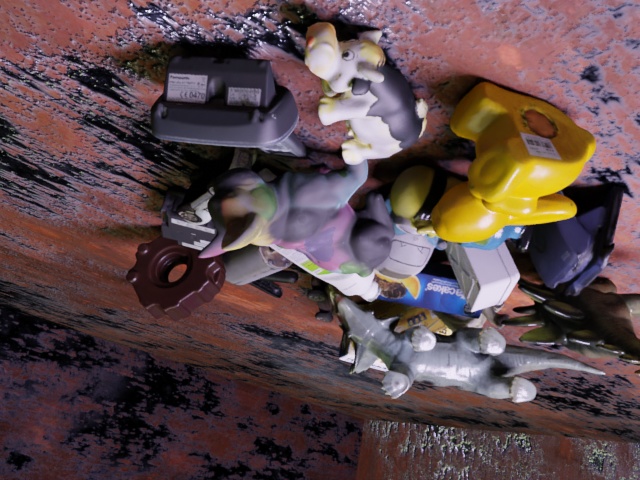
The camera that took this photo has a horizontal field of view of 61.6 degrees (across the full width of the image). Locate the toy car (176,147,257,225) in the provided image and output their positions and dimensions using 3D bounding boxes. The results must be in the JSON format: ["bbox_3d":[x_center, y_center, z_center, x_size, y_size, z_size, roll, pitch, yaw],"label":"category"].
[{"bbox_3d":[-0.145,-0.075,0.750,0.056,0.073,0.202,28,152,-26],"label":"toy car"}]

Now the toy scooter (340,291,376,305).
[{"bbox_3d":[0.083,0.059,0.953,0.135,0.075,0.183,-5,148,29],"label":"toy scooter"}]

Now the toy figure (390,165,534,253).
[{"bbox_3d":[0.175,-0.037,0.671,0.180,0.089,0.082,10,174,-3],"label":"toy figure"}]

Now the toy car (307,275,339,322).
[{"bbox_3d":[0.012,0.096,1.050,0.053,0.089,0.202,9,156,9],"label":"toy car"}]

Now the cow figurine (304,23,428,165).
[{"bbox_3d":[0.048,-0.140,0.514,0.098,0.068,0.167,-4,156,19],"label":"cow figurine"}]

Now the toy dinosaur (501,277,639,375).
[{"bbox_3d":[0.369,0.112,0.741,0.199,0.105,0.471,4,-177,1],"label":"toy dinosaur"}]

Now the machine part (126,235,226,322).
[{"bbox_3d":[-0.264,0.058,0.988,0.180,0.179,0.056,5,152,16],"label":"machine part"}]

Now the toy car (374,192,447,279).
[{"bbox_3d":[0.113,0.003,0.771,0.109,0.103,0.161,17,155,-9],"label":"toy car"}]

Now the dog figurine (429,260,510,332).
[{"bbox_3d":[0.225,0.094,0.970,0.190,0.121,0.172,43,180,-1],"label":"dog figurine"}]

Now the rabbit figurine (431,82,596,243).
[{"bbox_3d":[0.188,-0.062,0.567,0.162,0.122,0.173,-1,143,-28],"label":"rabbit figurine"}]

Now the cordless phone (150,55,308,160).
[{"bbox_3d":[-0.089,-0.129,0.612,0.147,0.088,0.184,6,175,12],"label":"cordless phone"}]

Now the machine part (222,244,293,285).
[{"bbox_3d":[-0.115,0.032,0.978,0.079,0.079,0.243,23,154,-25],"label":"machine part"}]

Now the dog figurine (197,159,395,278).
[{"bbox_3d":[-0.032,-0.011,0.645,0.108,0.219,0.191,-9,107,57],"label":"dog figurine"}]

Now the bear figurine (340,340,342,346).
[{"bbox_3d":[0.153,0.218,1.217,0.196,0.132,0.120,16,161,6],"label":"bear figurine"}]

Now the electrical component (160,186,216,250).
[{"bbox_3d":[-0.207,-0.029,0.908,0.115,0.058,0.134,18,157,-8],"label":"electrical component"}]

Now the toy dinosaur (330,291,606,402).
[{"bbox_3d":[0.203,0.183,0.849,0.405,0.131,0.192,11,179,-1],"label":"toy dinosaur"}]

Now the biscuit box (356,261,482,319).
[{"bbox_3d":[0.158,0.068,0.852,0.203,0.059,0.063,10,-161,6],"label":"biscuit box"}]

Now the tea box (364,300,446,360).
[{"bbox_3d":[0.142,0.156,1.016,0.170,0.098,0.068,-16,169,-27],"label":"tea box"}]

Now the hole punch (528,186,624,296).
[{"bbox_3d":[0.299,-0.006,0.654,0.092,0.116,0.142,17,157,9],"label":"hole punch"}]
